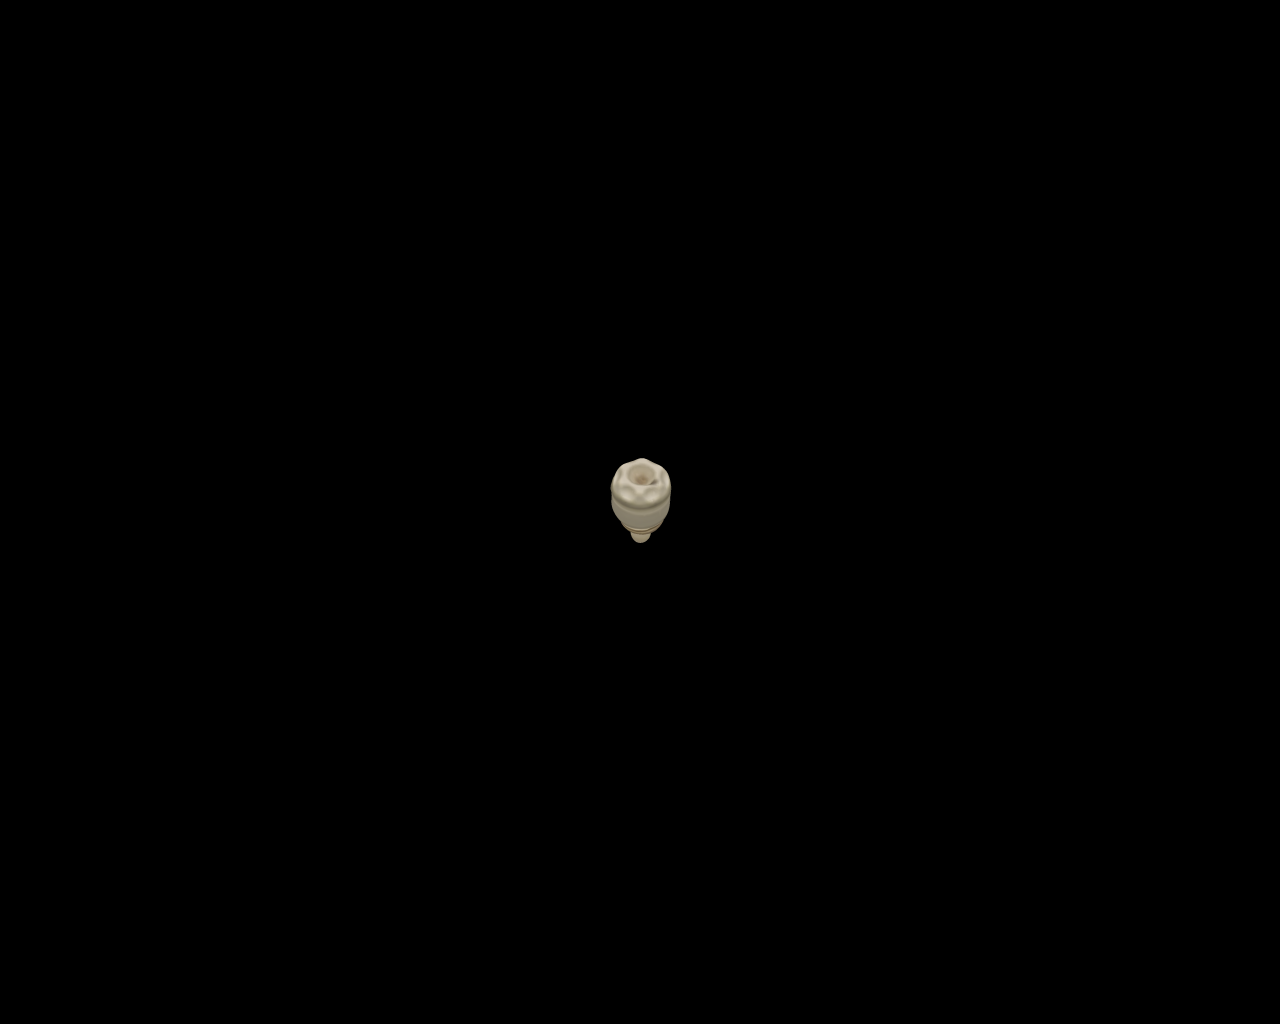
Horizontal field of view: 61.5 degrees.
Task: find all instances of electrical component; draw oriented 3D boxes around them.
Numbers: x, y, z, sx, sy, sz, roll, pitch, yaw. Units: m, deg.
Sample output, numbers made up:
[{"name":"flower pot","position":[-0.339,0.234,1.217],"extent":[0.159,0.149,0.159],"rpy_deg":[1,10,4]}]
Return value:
[{"name":"electrical component","position":[0.001,-0.003,0.650],"extent":[0.035,0.035,0.061],"rpy_deg":[0,-41,0]}]
